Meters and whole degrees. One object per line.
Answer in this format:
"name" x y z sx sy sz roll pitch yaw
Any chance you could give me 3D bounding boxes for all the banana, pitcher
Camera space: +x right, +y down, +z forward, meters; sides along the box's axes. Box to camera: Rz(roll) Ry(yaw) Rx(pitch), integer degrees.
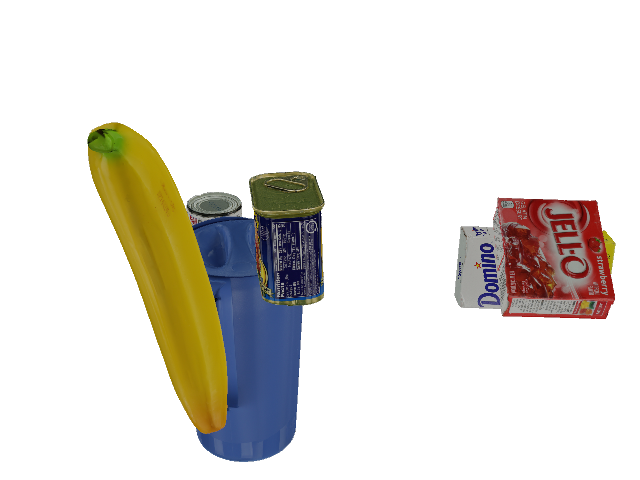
"banana" -0.085 0.013 0.558 0.037 0.198 0.069 -9 36 12
"pitcher" -0.084 0.110 1.099 0.149 0.243 0.145 -13 30 -23

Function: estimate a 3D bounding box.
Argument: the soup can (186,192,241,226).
"soup can" -0.128 0.000 1.294 0.068 0.102 0.068 1 26 -1

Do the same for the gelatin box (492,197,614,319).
"gelatin box" 0.162 0.011 0.750 0.073 0.089 0.030 2 -37 0

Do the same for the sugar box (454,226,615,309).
"sugar box" 0.251 0.035 1.261 0.176 0.093 0.048 1 20 -3

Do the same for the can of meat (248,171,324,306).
"can of meat" -0.028 -0.002 0.886 0.057 0.084 0.102 -4 21 -5
